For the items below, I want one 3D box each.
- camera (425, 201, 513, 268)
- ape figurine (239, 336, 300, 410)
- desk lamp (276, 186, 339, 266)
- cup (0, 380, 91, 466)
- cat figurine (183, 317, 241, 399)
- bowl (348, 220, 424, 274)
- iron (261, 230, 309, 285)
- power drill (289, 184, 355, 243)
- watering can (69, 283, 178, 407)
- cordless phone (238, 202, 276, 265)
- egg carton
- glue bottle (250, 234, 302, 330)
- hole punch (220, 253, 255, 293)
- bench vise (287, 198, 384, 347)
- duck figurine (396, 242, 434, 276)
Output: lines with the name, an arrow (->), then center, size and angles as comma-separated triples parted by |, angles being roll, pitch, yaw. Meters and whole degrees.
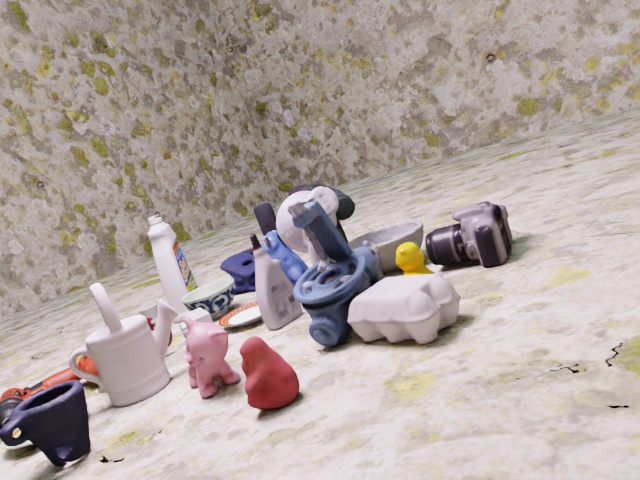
camera -> 0.260, -0.012, 1.014 | 0.136, 0.101, 0.143 | -15, 11, 27
ape figurine -> -0.071, 0.162, 0.711 | 0.076, 0.092, 0.078 | -13, 11, 33
desk lamp -> 0.010, 0.004, 1.083 | 0.118, 0.214, 0.202 | -23, 10, -18
cup -> -0.350, 0.252, 0.748 | 0.091, 0.095, 0.118 | -15, 11, 27
cat figurine -> -0.169, 0.161, 0.838 | 0.067, 0.118, 0.127 | -24, 11, -26
bowl -> 0.137, 0.022, 1.150 | 0.167, 0.075, 0.167 | -19, 9, 4
iron -> -0.093, 0.039, 1.313 | 0.118, 0.141, 0.258 | -19, 9, 2
power drill -> 0.014, -0.028, 1.276 | 0.076, 0.208, 0.229 | -24, 11, -26
watering can -> -0.318, 0.156, 0.930 | 0.100, 0.194, 0.173 | -9, 14, 46
cordless phone -> -0.164, -0.001, 1.552 | 0.147, 0.185, 0.094 | -20, 10, -5
egg carton -> 0.115, 0.095, 0.791 | 0.149, 0.069, 0.107 | -9, 14, 47
glue bottle -> -0.091, 0.070, 1.032 | 0.037, 0.173, 0.078 | -9, 14, 46
hole punch -> -0.177, 0.075, 1.430 | 0.100, 0.091, 0.109 | -13, 11, 33
bench vise -> 0.018, 0.030, 0.894 | 0.121, 0.220, 0.208 | -16, 10, 19
duck figurine -> 0.150, 0.048, 0.941 | 0.077, 0.086, 0.105 | -14, 11, 28
